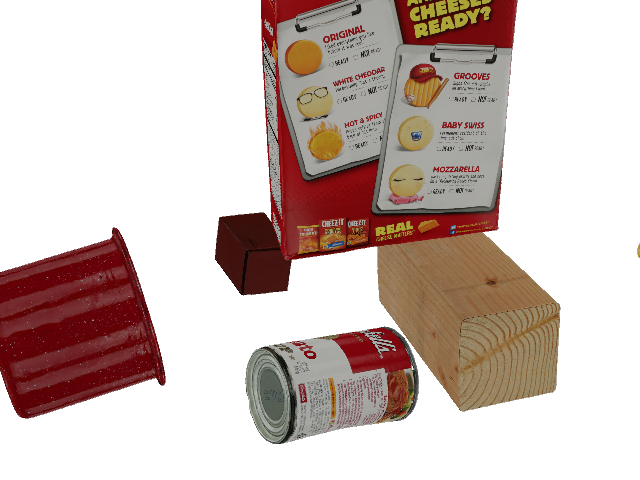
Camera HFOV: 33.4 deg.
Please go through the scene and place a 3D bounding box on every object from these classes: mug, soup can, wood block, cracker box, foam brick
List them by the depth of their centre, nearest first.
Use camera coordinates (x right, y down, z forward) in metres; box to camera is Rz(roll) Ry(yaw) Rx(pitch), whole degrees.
[{"bbox_3d":[-0.142,0.049,0.604,0.081,0.093,0.117,-17,1,-14],"label":"mug"},{"bbox_3d":[0.007,0.100,0.741,0.102,0.068,0.069,-6,3,-30],"label":"soup can"},{"bbox_3d":[0.044,-0.102,0.741,0.164,0.214,0.072,-8,31,-11],"label":"cracker box"},{"bbox_3d":[0.127,0.056,0.971,0.090,0.090,0.206,-9,26,-13],"label":"wood block"},{"bbox_3d":[-0.068,0.013,1.076,0.052,0.051,0.078,-5,29,-25],"label":"foam brick"}]

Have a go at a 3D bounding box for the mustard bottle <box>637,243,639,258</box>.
[{"bbox_3d":[0.264,0.043,0.641,0.096,0.058,0.192,-20,32,-21],"label":"mustard bottle"}]
